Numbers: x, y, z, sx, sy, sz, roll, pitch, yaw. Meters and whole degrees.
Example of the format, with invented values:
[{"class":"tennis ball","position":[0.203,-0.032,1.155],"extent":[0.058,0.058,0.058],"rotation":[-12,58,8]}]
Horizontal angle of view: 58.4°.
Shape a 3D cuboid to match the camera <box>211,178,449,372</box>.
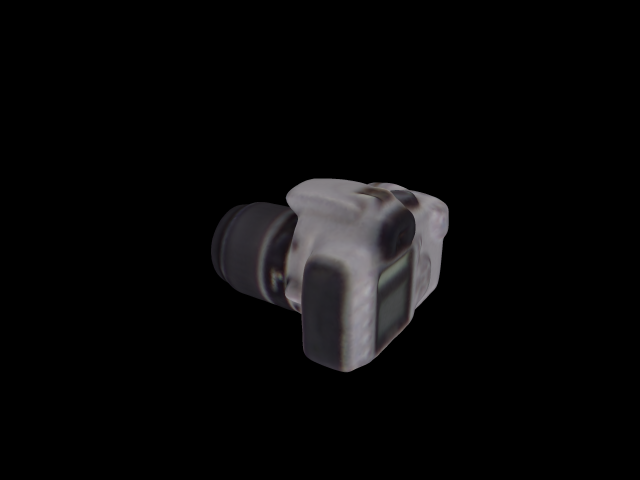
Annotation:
[{"class":"camera","position":[0.004,0.001,0.400],"extent":[0.136,0.101,0.143],"rotation":[14,27,29]}]
